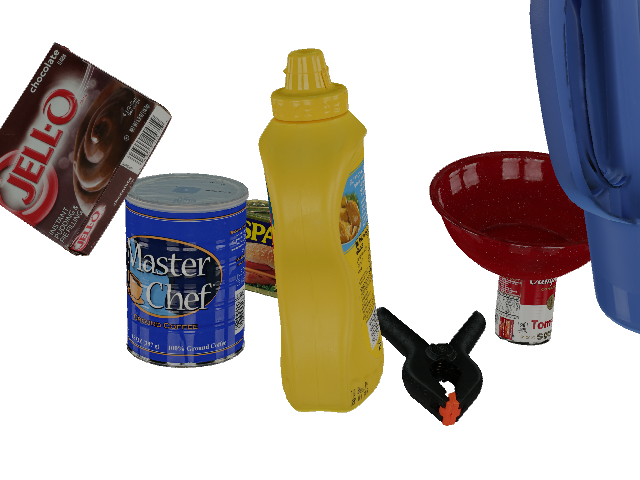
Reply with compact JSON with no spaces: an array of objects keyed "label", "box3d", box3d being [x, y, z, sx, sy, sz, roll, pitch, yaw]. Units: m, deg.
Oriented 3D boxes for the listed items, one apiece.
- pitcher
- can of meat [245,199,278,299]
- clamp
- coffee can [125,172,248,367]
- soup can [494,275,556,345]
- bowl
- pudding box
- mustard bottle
[{"label":"pitcher","box3d":[0.190,-0.068,0.579,0.149,0.243,0.145,-7,22,8]},{"label":"can of meat","box3d":[-0.043,0.011,1.093,0.102,0.084,0.057,14,18,25]},{"label":"clamp","box3d":[0.128,0.119,1.075,0.120,0.039,0.171,-7,35,-9]},{"label":"coffee can","box3d":[-0.113,0.023,0.902,0.103,0.140,0.103,2,17,-1]},{"label":"soup can","box3d":[0.243,0.066,1.266,0.068,0.102,0.068,2,15,-1]},{"label":"bowl","box3d":[0.167,-0.014,0.867,0.162,0.055,0.162,1,31,0]},{"label":"pudding box","box3d":[-0.164,-0.060,0.704,0.090,0.113,0.039,31,-3,17]},{"label":"mustard bottle","box3d":[0.000,-0.009,0.588,0.058,0.192,0.096,0,20,12]}]
